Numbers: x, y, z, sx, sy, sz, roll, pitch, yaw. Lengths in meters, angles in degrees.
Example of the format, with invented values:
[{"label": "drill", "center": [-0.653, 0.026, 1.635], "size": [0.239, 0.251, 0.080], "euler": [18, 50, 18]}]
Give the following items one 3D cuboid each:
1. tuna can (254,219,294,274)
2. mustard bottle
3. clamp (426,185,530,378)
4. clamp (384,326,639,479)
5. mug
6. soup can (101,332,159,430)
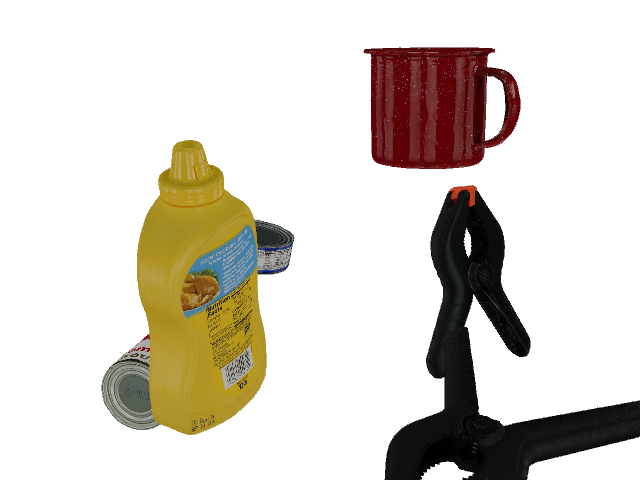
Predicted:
[{"label": "tuna can", "center": [-0.072, 0.006, 1.123], "size": [0.086, 0.034, 0.086], "euler": [10, 18, -3]}, {"label": "mustard bottle", "center": [-0.078, 0.026, 0.699], "size": [0.058, 0.192, 0.096], "euler": [16, 33, 30]}, {"label": "clamp", "center": [0.129, 0.040, 0.957], "size": [0.120, 0.171, 0.039], "euler": [-20, 7, -41]}, {"label": "clamp", "center": [0.104, 0.133, 0.734], "size": [0.209, 0.036, 0.165], "euler": [-27, 38, -35]}, {"label": "mug", "center": [0.087, -0.095, 0.757], "size": [0.117, 0.081, 0.093], "euler": [7, 14, 33]}, {"label": "soup can", "center": [-0.144, 0.119, 0.959], "size": [0.069, 0.068, 0.102], "euler": [0, 17, 18]}]
